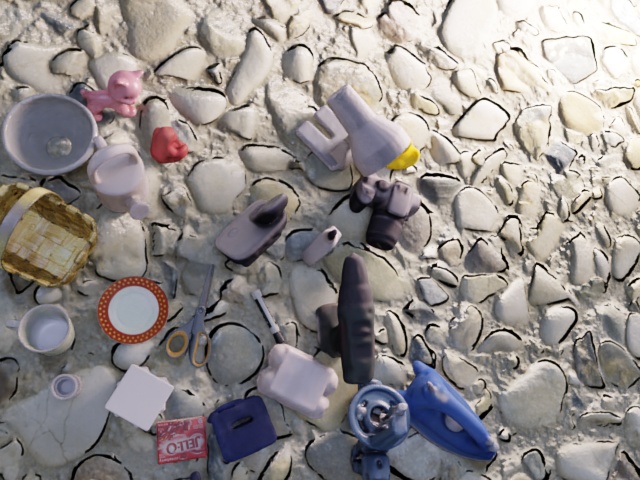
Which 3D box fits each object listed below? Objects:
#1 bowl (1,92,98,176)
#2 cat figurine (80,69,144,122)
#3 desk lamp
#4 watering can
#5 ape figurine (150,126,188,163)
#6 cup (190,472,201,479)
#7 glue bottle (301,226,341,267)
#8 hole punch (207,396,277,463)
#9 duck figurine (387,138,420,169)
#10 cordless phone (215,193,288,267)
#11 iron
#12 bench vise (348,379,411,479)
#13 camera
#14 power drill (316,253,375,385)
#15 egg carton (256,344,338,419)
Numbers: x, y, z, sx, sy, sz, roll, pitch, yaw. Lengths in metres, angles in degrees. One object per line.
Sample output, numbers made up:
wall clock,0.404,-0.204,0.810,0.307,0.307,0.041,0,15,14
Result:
bowl,-0.512,-0.193,1.104,0.167,0.074,0.167,3,77,-12
cat figurine,-0.406,-0.293,1.128,0.128,0.117,0.067,-13,80,-15
desk lamp,0.064,-0.215,1.168,0.203,0.213,0.118,44,72,0
watering can,-0.368,-0.119,1.057,0.173,0.194,0.101,38,72,-2
ape figurine,-0.305,-0.197,1.143,0.076,0.092,0.078,-34,86,-17
cup,-0.211,0.465,1.011,0.092,0.095,0.118,-12,80,-15
glue bottle,0.010,0.004,1.126,0.037,0.173,0.078,45,72,0
hole punch,-0.145,0.345,1.056,0.109,0.091,0.101,-20,82,-16
duck figurine,0.175,-0.203,1.257,0.104,0.086,0.077,16,74,-9
cordless phone,-0.125,-0.028,1.097,0.094,0.185,0.148,41,72,-1
iron,0.271,0.354,1.122,0.258,0.141,0.119,41,72,-1
bench vise,0.125,0.361,1.046,0.122,0.219,0.207,-13,80,-15
camera,0.132,-0.058,1.206,0.143,0.100,0.137,21,74,-7
power drill,0.050,0.155,1.082,0.076,0.208,0.229,-4,78,-13
egg carton,-0.042,0.272,1.107,0.150,0.069,0.107,27,73,-5
